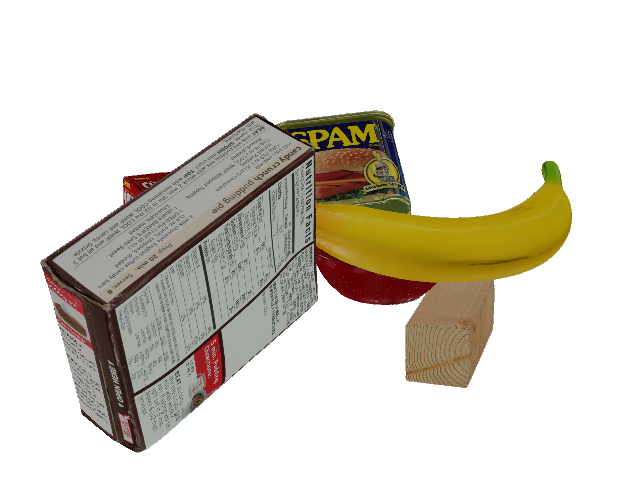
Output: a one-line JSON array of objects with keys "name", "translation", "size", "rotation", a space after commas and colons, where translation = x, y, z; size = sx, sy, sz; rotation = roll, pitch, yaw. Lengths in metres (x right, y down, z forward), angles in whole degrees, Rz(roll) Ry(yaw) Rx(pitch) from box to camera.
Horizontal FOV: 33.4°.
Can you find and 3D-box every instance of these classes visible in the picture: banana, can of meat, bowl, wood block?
[{"name": "banana", "translation": [0.080, -0.004, 0.618], "size": [0.197, 0.037, 0.070], "rotation": [-10, 42, -32]}, {"name": "can of meat", "translation": [0.014, -0.046, 0.813], "size": [0.102, 0.084, 0.057], "rotation": [-7, -33, -5]}, {"name": "bowl", "translation": [0.063, 0.025, 1.102], "size": [0.162, 0.055, 0.162], "rotation": [1, 18, -1]}, {"name": "wood block", "translation": [0.192, 0.127, 1.555], "size": [0.091, 0.090, 0.205], "rotation": [4, 19, 17]}]

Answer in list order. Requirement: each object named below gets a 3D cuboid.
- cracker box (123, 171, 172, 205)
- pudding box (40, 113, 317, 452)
[{"name": "cracker box", "translation": [-0.137, 0.029, 1.221], "size": [0.163, 0.214, 0.072], "rotation": [-8, 23, -29]}, {"name": "pudding box", "translation": [-0.049, 0.016, 0.420], "size": [0.039, 0.090, 0.113], "rotation": [28, 51, 28]}]
